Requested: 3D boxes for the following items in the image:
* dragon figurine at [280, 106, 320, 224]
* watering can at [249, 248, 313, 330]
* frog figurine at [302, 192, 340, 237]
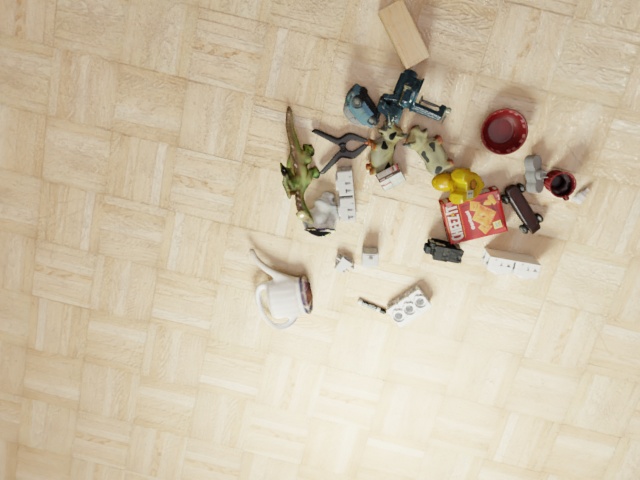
[{"bbox_3d":[-0.088,-0.252,1.801,0.122,0.246,0.405,-13,106,13],"label":"dragon figurine"},{"bbox_3d":[-0.148,0.185,1.987,0.224,0.105,0.343,-10,105,6],"label":"watering can"},{"bbox_3d":[0.006,-0.097,1.920,0.137,0.121,0.162,-1,69,16],"label":"frog figurine"}]
